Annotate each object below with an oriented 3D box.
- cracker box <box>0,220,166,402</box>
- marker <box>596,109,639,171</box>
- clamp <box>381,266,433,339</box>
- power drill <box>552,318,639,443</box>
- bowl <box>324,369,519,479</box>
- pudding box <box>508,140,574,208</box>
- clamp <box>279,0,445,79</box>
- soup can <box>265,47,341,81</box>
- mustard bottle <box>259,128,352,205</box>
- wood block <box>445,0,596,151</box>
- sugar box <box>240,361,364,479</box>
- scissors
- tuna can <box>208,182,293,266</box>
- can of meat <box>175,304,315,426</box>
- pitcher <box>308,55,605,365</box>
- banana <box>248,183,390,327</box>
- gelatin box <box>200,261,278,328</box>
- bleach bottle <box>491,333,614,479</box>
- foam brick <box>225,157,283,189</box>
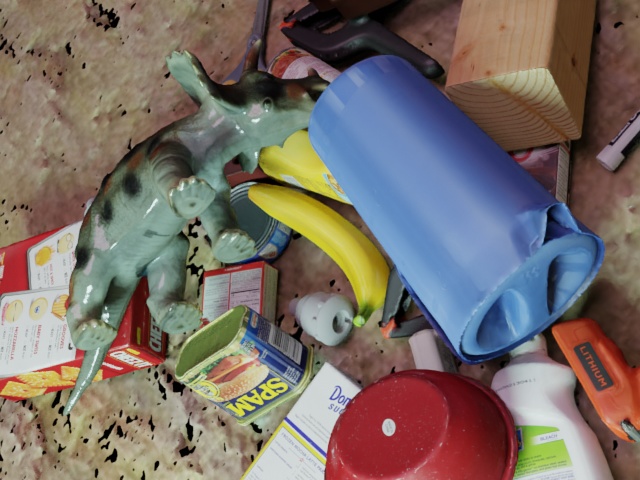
[{"bbox_3d":[-0.265,0.071,1.147,0.214,0.072,0.164,-16,61,26],"label":"cracker box"},{"bbox_3d":[0.281,-0.109,0.901,0.121,0.020,0.020,-49,51,5],"label":"marker"},{"bbox_3d":[0.108,0.016,0.920,0.172,0.039,0.120,-39,68,24],"label":"clamp"},{"bbox_3d":[0.274,0.051,0.805,0.188,0.057,0.184,-35,50,17],"label":"power drill"},{"bbox_3d":[0.065,0.155,0.809,0.162,0.055,0.162,-19,43,19],"label":"bowl"},{"bbox_3d":[0.164,-0.057,0.941,0.114,0.039,0.090,-5,65,32],"label":"pudding box"},{"bbox_3d":[0.055,-0.236,1.100,0.210,0.036,0.164,5,65,35],"label":"clamp"},{"bbox_3d":[-0.001,-0.146,1.075,0.102,0.068,0.068,35,89,39],"label":"soup can"},{"bbox_3d":[0.032,-0.061,0.994,0.192,0.096,0.058,21,79,38],"label":"mustard bottle"},{"bbox_3d":[0.181,-0.188,0.930,0.090,0.090,0.206,-8,51,31],"label":"wood block"},{"bbox_3d":[-0.008,0.204,0.930,0.176,0.048,0.093,-51,51,-2],"label":"sugar box"},{"bbox_3d":[-0.087,-0.205,1.194,0.096,0.016,0.202,-22,58,24],"label":"scissors"},{"bbox_3d":[-0.070,-0.013,1.080,0.086,0.033,0.086,-15,61,28],"label":"tuna can"},{"bbox_3d":[-0.070,0.112,0.969,0.102,0.083,0.057,-34,30,33],"label":"can of meat"},{"bbox_3d":[0.093,-0.026,0.843,0.149,0.144,0.243,-44,59,11],"label":"pitcher"},{"bbox_3d":[0.009,0.002,0.999,0.198,0.069,0.037,47,126,35],"label":"banana"},{"bbox_3d":[-0.080,0.070,1.049,0.073,0.030,0.089,-11,66,29],"label":"gelatin box"},{"bbox_3d":[0.181,0.186,0.801,0.103,0.068,0.251,-19,57,25],"label":"bleach bottle"},{"bbox_3d":[-0.071,-0.093,1.106,0.053,0.051,0.078,-16,61,27],"label":"foam brick"}]
